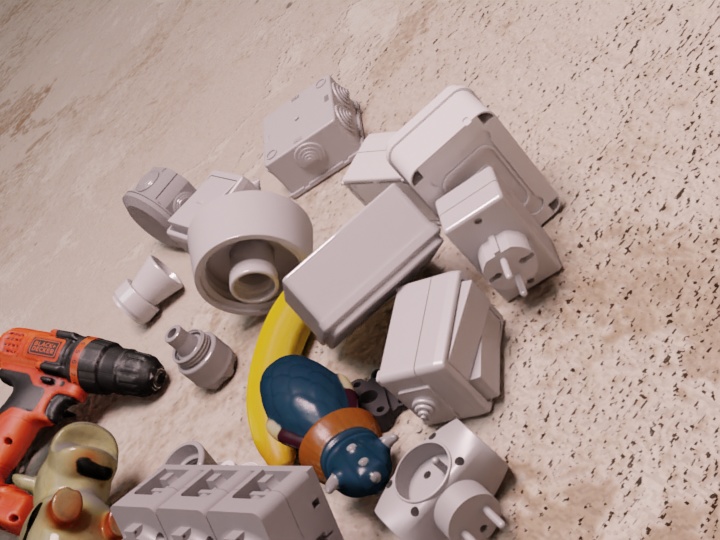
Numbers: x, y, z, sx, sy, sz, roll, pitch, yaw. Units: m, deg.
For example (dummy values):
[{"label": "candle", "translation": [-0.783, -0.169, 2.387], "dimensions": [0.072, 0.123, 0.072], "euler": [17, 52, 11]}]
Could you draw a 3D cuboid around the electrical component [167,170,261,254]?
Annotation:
[{"label": "electrical component", "translation": [-0.131, -0.054, 1.029], "dimensions": [0.062, 0.061, 0.096], "euler": [17, 67, 52]}]

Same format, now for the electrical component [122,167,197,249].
[{"label": "electrical component", "translation": [-0.197, -0.063, 1.093], "dimensions": [0.080, 0.080, 0.051], "euler": [10, 57, 50]}]

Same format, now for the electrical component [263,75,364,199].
[{"label": "electrical component", "translation": [-0.047, -0.130, 1.031], "dimensions": [0.100, 0.048, 0.099], "euler": [-31, 37, 19]}]

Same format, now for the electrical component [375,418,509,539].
[{"label": "electrical component", "translation": [0.058, 0.140, 0.649], "dimensions": [0.077, 0.044, 0.079], "euler": [-48, 34, -3]}]

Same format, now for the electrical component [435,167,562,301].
[{"label": "electrical component", "translation": [0.098, -0.012, 0.729], "dimensions": [0.047, 0.083, 0.075], "euler": [-33, 36, 18]}]

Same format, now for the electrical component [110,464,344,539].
[{"label": "electrical component", "translation": [-0.086, 0.181, 0.702], "dimensions": [0.150, 0.089, 0.062], "euler": [-9, 19, 41]}]

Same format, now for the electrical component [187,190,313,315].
[{"label": "electrical component", "translation": [-0.090, -0.007, 0.904], "dimensions": [0.108, 0.108, 0.060], "euler": [-30, 43, 21]}]

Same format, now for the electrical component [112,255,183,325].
[{"label": "electrical component", "translation": [-0.207, 0.020, 1.048], "dimensions": [0.055, 0.045, 0.045], "euler": [-45, 34, 1]}]

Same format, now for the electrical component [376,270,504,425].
[{"label": "electrical component", "translation": [0.058, 0.057, 0.720], "dimensions": [0.061, 0.062, 0.096], "euler": [-17, 43, 35]}]

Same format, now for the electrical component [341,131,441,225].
[{"label": "electrical component", "translation": [0.036, -0.077, 0.880], "dimensions": [0.096, 0.062, 0.061], "euler": [2, 56, 47]}]

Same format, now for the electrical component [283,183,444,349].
[{"label": "electrical component", "translation": [0.000, 0.000, 0.788], "dimensions": [0.109, 0.056, 0.108], "euler": [-41, -5, -8]}]

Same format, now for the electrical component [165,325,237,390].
[{"label": "electrical component", "translation": [-0.138, 0.070, 0.909], "dimensions": [0.043, 0.062, 0.043], "euler": [-27, 38, 24]}]

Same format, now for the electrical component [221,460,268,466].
[{"label": "electrical component", "translation": [-0.075, 0.156, 0.756], "dimensions": [0.048, 0.062, 0.048], "euler": [-27, 38, 24]}]

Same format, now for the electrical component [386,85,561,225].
[{"label": "electrical component", "translation": [0.081, -0.069, 0.779], "dimensions": [0.078, 0.113, 0.057], "euler": [-41, 35, 6]}]

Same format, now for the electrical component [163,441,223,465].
[{"label": "electrical component", "translation": [-0.116, 0.159, 0.800], "dimensions": [0.045, 0.055, 0.045], "euler": [-27, 38, 24]}]
